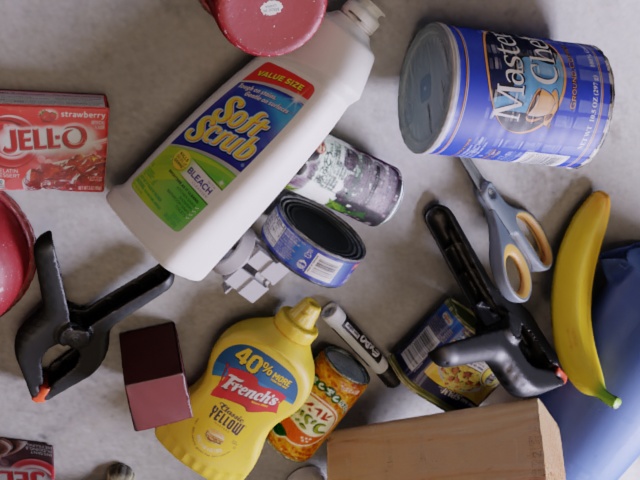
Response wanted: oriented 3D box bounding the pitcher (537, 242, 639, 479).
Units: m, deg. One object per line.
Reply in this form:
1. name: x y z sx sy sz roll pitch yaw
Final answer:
1. pitcher: 0.303 0.138 1.032 0.144 0.149 0.243 7 123 -35

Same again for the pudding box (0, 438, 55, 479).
1. pudding box: -0.291 0.216 0.939 0.113 0.090 0.039 11 118 -21

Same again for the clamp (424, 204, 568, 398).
1. clamp: 0.154 0.086 0.939 0.036 0.164 0.209 -25 125 31

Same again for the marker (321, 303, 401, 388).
1. marker: 0.041 0.102 1.004 0.020 0.020 0.121 -36 124 8

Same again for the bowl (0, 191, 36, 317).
1. bowl: -0.304 0.025 0.838 0.162 0.055 0.162 -7 123 -12

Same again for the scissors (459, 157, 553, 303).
1. scissors: 0.144 -0.021 0.927 0.016 0.096 0.201 -12 139 42

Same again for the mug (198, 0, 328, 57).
1. mug: -0.048 -0.190 0.759 0.093 0.081 0.117 -35 124 7

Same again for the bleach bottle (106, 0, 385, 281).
1. bleach bottle: -0.049 -0.091 0.823 0.251 0.103 0.068 -48 152 8

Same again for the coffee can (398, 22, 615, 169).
1. coffee can: 0.146 -0.113 0.849 0.140 0.103 0.103 4 120 -18

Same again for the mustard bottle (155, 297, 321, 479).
1. mustard bottle: -0.061 0.128 0.964 0.096 0.058 0.192 36 107 -3

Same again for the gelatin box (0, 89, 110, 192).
1. gelatin box: -0.208 -0.075 0.817 0.089 0.030 0.073 1 121 -16

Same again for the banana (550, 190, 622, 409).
1. banana: 0.243 0.056 0.980 0.037 0.070 0.198 8 76 -47

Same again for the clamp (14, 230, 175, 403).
1. clamp: -0.198 0.070 0.906 0.120 0.039 0.172 13 124 -20

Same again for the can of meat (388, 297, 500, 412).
1. can of meat: 0.130 0.114 1.015 0.102 0.057 0.084 34 105 -31

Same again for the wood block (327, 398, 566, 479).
1. wood block: 0.118 0.218 1.001 0.206 0.090 0.090 -13 147 21

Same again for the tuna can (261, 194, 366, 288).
1. tuna can: -0.006 0.001 0.888 0.086 0.086 0.034 24 114 -27

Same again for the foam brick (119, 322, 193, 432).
1. foam brick: -0.143 0.117 0.927 0.051 0.078 0.053 -11 123 -8
